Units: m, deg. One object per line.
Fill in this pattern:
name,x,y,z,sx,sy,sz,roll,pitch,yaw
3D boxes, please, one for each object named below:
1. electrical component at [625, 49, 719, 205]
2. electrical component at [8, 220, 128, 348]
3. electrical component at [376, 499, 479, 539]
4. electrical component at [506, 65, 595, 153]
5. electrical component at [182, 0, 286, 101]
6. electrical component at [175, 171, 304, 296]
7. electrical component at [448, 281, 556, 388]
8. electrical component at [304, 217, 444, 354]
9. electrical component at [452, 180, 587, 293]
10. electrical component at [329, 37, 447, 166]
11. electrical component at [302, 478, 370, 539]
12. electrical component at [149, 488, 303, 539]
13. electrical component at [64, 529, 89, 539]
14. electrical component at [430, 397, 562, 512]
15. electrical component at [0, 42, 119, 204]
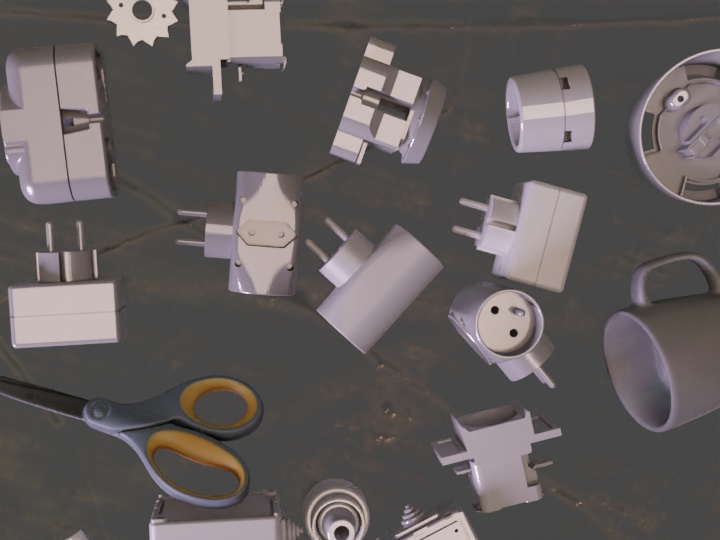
electrical component,0.227,-0.092,0.707,0.099,0.064,0.099,0,93,-6
electrical component,-0.184,0.007,0.678,0.066,0.047,0.076,-3,94,-6
electrical component,0.052,0.197,0.711,0.062,0.061,0.096,-27,88,-4
electrical component,0.123,-0.104,0.701,0.047,0.055,0.055,-7,94,-2
electrical component,-0.080,-0.150,0.683,0.064,0.042,0.081,-3,94,-7
electrical component,-0.078,-0.025,0.690,0.079,0.043,0.077,4,93,-6
electrical component,0.098,0.045,0.695,0.044,0.077,0.079,-40,96,-3
electrical component,0.000,0.000,0.699,0.079,0.043,0.077,42,88,-6
electrical component,0.099,-0.027,0.706,0.077,0.047,0.065,15,90,-5
electrical component,0.020,-0.102,0.689,0.057,0.058,0.078,19,91,-4
electrical component,-0.015,0.161,0.697,0.043,0.062,0.043,0,93,-6
electrical component,-0.084,0.179,0.691,0.096,0.062,0.061,-2,94,-6
electrical component,-0.171,0.198,0.693,0.048,0.048,0.062,-33,89,-3
electrical component,0.092,0.124,0.717,0.081,0.042,0.063,-13,96,-4
electrical component,-0.187,-0.090,0.669,0.059,0.054,0.095,-6,94,-6
